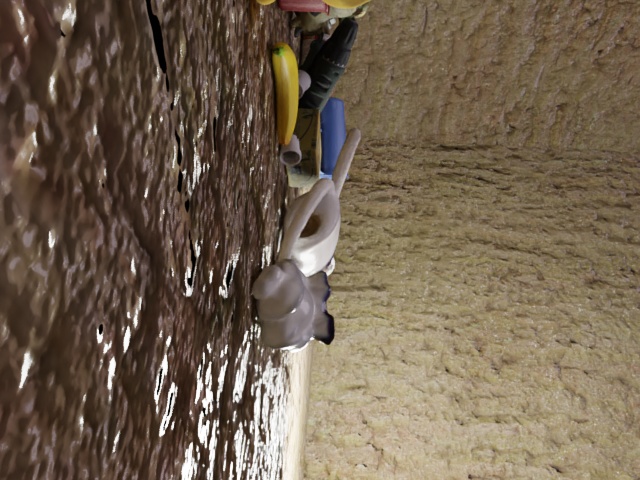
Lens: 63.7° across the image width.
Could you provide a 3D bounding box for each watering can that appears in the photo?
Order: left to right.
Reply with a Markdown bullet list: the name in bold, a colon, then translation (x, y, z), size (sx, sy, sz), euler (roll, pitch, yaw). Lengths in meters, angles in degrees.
- **watering can**: translation (0.003, -0.053, 1.058), size (0.354, 0.104, 0.219), euler (-59, 166, -30)

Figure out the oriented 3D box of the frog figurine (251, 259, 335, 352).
- **frog figurine**: translation (-0.059, 0.095, 0.771), size (0.158, 0.123, 0.138), euler (21, 77, -50)

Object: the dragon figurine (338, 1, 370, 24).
- **dragon figurine**: translation (0.045, -0.594, 1.197), size (0.417, 0.121, 0.240), euler (-47, 123, -61)
